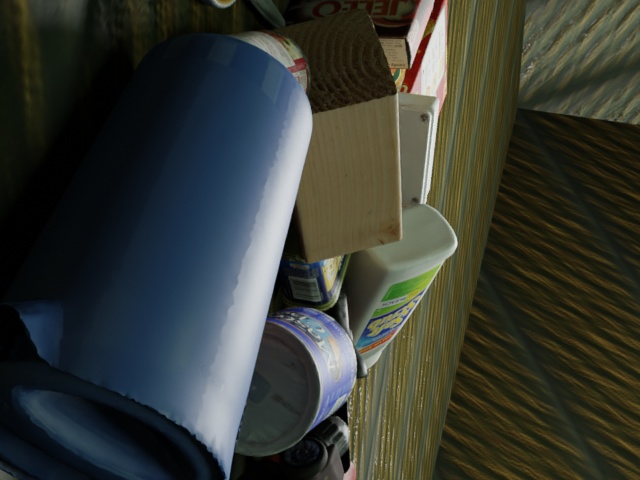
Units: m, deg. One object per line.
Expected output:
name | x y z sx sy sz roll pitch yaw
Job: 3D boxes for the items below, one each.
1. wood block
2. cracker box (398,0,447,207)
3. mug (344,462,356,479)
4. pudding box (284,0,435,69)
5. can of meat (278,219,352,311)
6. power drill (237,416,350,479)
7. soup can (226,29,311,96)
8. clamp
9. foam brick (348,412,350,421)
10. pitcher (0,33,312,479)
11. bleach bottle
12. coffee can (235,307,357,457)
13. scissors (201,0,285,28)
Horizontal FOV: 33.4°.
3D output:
wood block | 0.011 -0.078 0.867 0.206 0.091 0.090 80 -6 -59
cracker box | 0.097 -0.173 1.273 0.164 0.072 0.213 84 22 -48
mug | -0.011 0.276 1.136 0.117 0.093 0.081 124 -18 -56
pudding box | 0.031 -0.184 0.890 0.039 0.114 0.090 75 27 -43
can of meat | -0.007 0.001 0.997 0.084 0.057 0.102 77 26 -54
power drill | -0.038 0.265 0.960 0.184 0.057 0.188 -38 142 -33
soup can | -0.052 -0.102 0.702 0.102 0.068 0.068 -40 138 -69
clamp | 0.012 0.113 1.049 0.210 0.036 0.165 -101 -166 -51
foam brick | -0.012 0.193 1.091 0.051 0.053 0.078 57 34 -26
pitcher | -0.078 0.015 0.558 0.149 0.145 0.242 125 -15 -51
bleach bottle | 0.062 0.071 1.145 0.102 0.068 0.251 -21 151 -27
coffee can | -0.033 0.110 0.862 0.140 0.103 0.103 -3 103 -76
scissors | -0.049 -0.200 0.756 0.201 0.016 0.096 -30 129 -73
